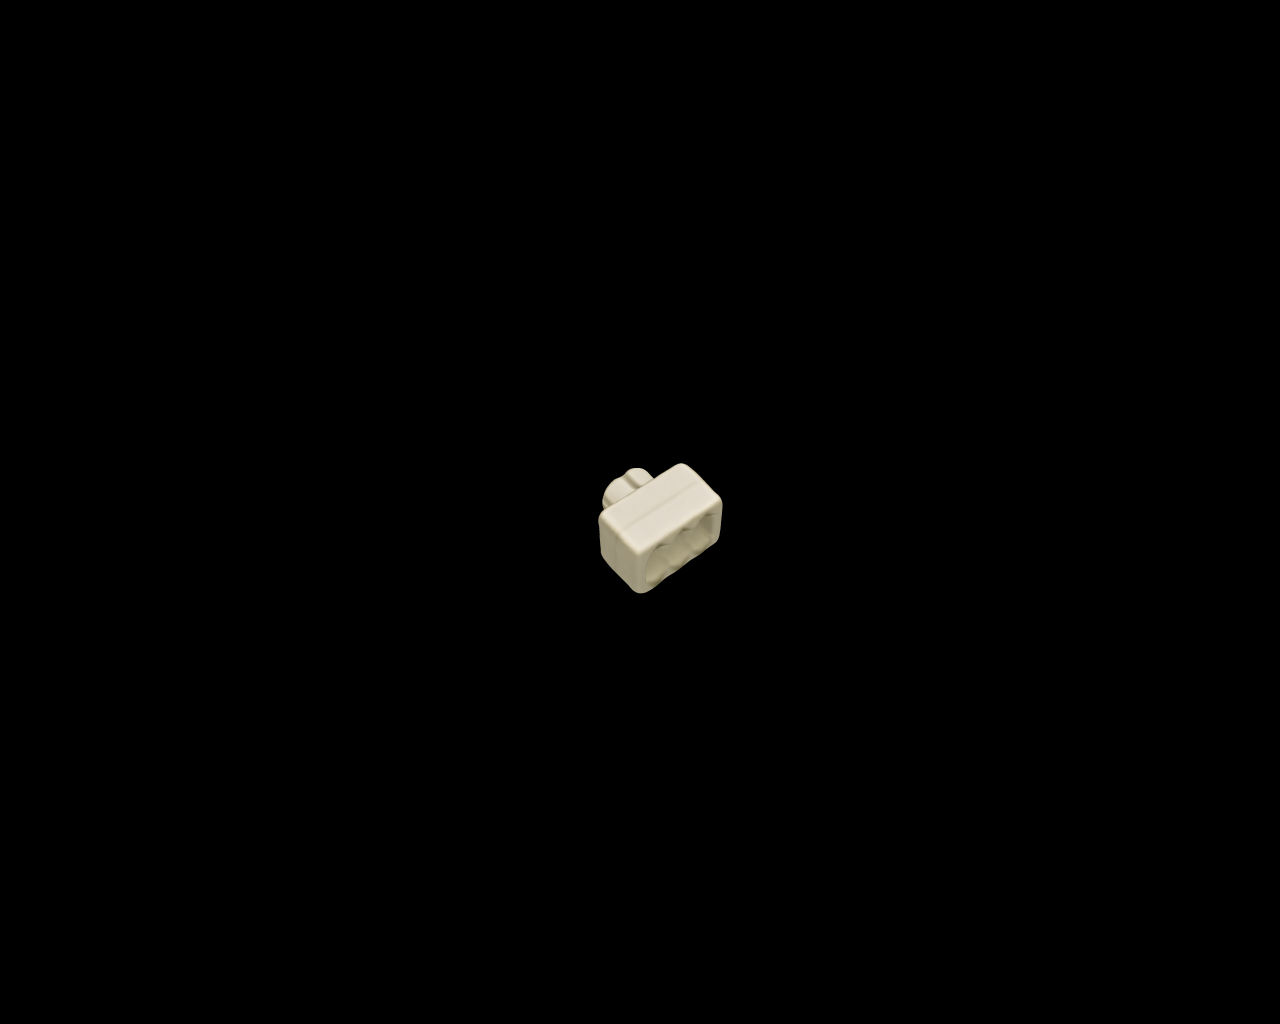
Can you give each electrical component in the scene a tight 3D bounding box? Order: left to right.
[{"bbox_3d":[0.001,-0.003,0.650,0.066,0.077,0.047,-33,-29,-21],"label":"electrical component"}]
